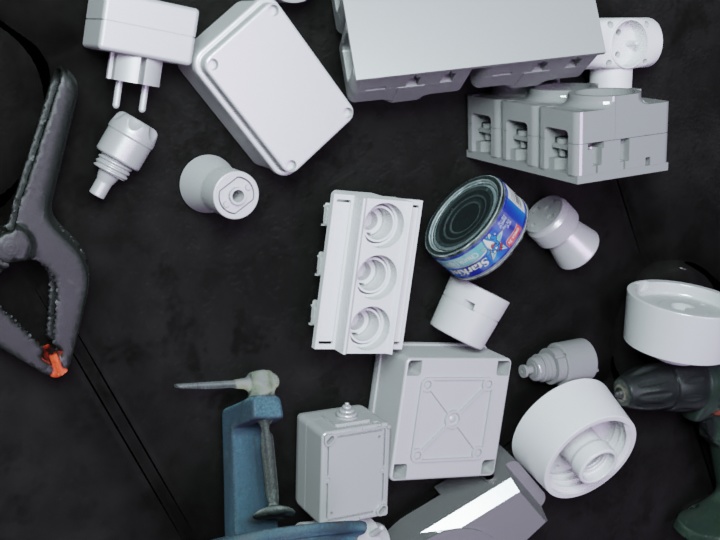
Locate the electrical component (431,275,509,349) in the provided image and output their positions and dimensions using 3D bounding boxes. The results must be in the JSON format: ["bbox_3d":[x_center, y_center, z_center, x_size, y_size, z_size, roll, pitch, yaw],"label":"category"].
[{"bbox_3d":[0.092,0.036,0.918,0.055,0.055,0.047,25,93,-30],"label":"electrical component"}]

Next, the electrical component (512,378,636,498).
[{"bbox_3d":[0.200,0.159,0.980,0.108,0.060,0.108,-16,130,-20],"label":"electrical component"}]

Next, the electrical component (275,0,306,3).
[{"bbox_3d":[-0.076,-0.244,0.749,0.138,0.074,0.052,43,81,-29],"label":"electrical component"}]

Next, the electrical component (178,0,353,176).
[{"bbox_3d":[-0.068,-0.134,0.789,0.078,0.057,0.113,-44,118,-12],"label":"electrical component"}]

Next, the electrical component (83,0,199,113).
[{"bbox_3d":[-0.155,-0.148,0.745,0.066,0.047,0.076,6,99,-29],"label":"electrical component"}]

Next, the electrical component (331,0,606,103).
[{"bbox_3d":[0.077,-0.192,0.809,0.186,0.060,0.105,-8,81,-8],"label":"electrical component"}]

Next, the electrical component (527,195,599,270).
[{"bbox_3d":[0.178,-0.033,0.951,0.055,0.045,0.045,41,82,-29],"label":"electrical component"}]

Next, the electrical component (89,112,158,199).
[{"bbox_3d":[-0.171,-0.079,0.761,0.035,0.035,0.061,30,90,-30],"label":"electrical component"}]

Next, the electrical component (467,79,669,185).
[{"bbox_3d":[0.163,-0.116,0.862,0.089,0.150,0.061,-10,108,-26],"label":"electrical component"}]

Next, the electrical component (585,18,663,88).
[{"bbox_3d":[0.220,-0.179,0.939,0.077,0.044,0.079,-7,105,-27],"label":"electrical component"}]

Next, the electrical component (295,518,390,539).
[{"bbox_3d":[-0.009,0.227,0.899,0.077,0.079,0.043,8,56,-29],"label":"electrical component"}]

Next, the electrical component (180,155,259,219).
[{"bbox_3d":[-0.101,-0.059,0.785,0.044,0.065,0.044,-7,105,-27],"label":"electrical component"}]

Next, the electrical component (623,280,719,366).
[{"bbox_3d":[0.299,0.054,1.004,0.108,0.108,0.060,-3,109,-28],"label":"electrical component"}]

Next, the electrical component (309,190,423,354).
[{"bbox_3d":[0.000,0.000,0.854,0.079,0.063,0.121,2,101,-28],"label":"electrical component"}]

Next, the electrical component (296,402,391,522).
[{"bbox_3d":[-0.016,0.151,0.882,0.062,0.061,0.096,-5,104,-27],"label":"electrical component"}]

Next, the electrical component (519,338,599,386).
[{"bbox_3d":[0.181,0.086,0.984,0.078,0.040,0.040,-8,105,-26],"label":"electrical component"}]

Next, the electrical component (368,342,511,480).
[{"bbox_3d":[0.065,0.119,0.921,0.109,0.056,0.108,3,100,-28],"label":"electrical component"}]
